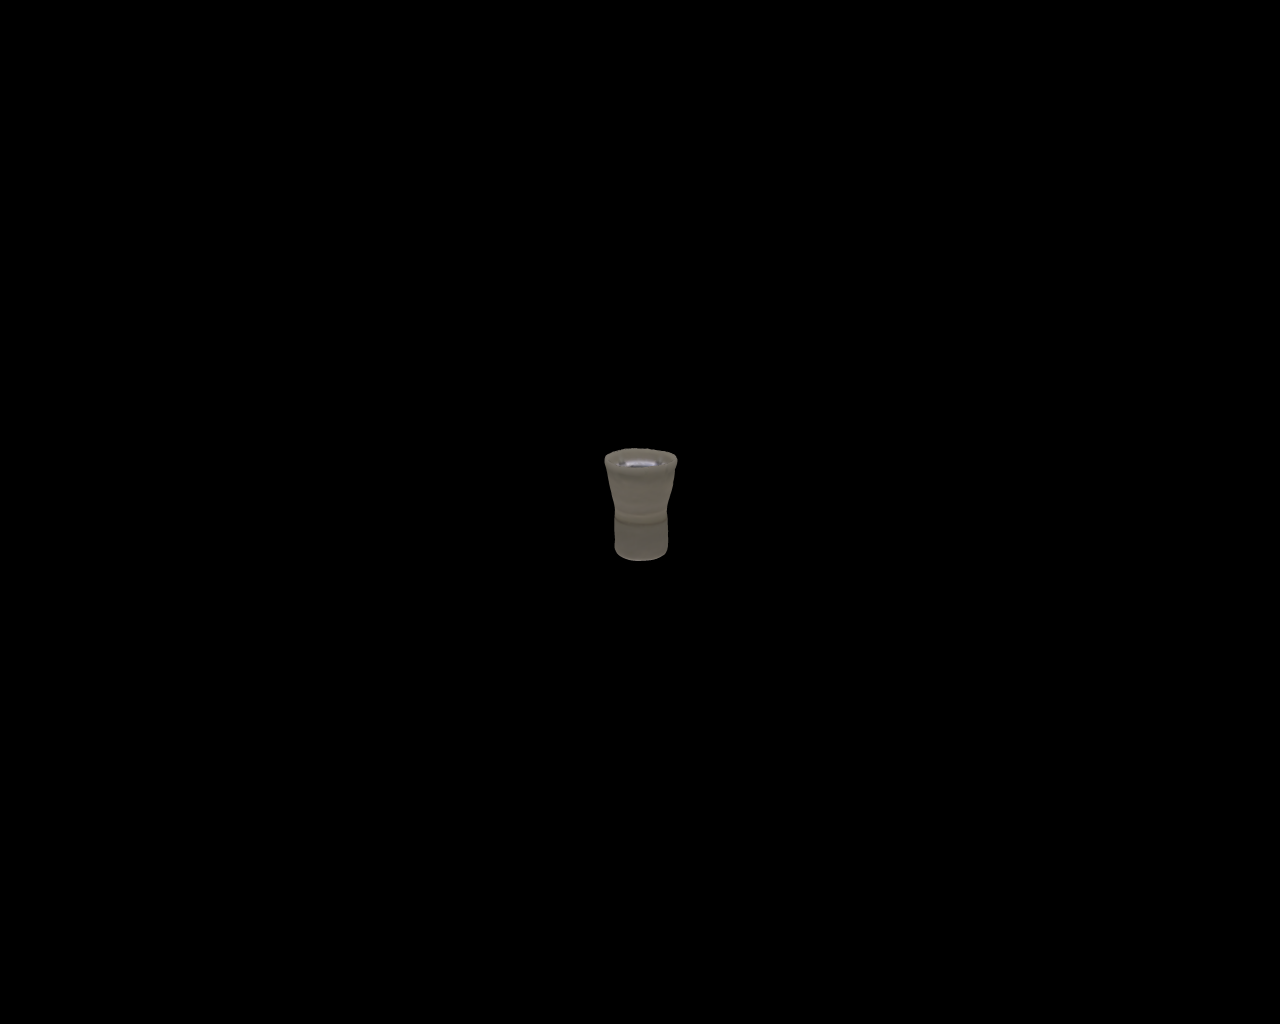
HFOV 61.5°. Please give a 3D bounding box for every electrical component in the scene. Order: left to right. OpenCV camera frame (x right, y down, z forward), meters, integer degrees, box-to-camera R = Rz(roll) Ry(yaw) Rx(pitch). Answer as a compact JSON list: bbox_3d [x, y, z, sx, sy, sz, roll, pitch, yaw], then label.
[{"bbox_3d":[0.001,-0.003,0.650,0.044,0.065,0.044,0,20,0],"label":"electrical component"}]
